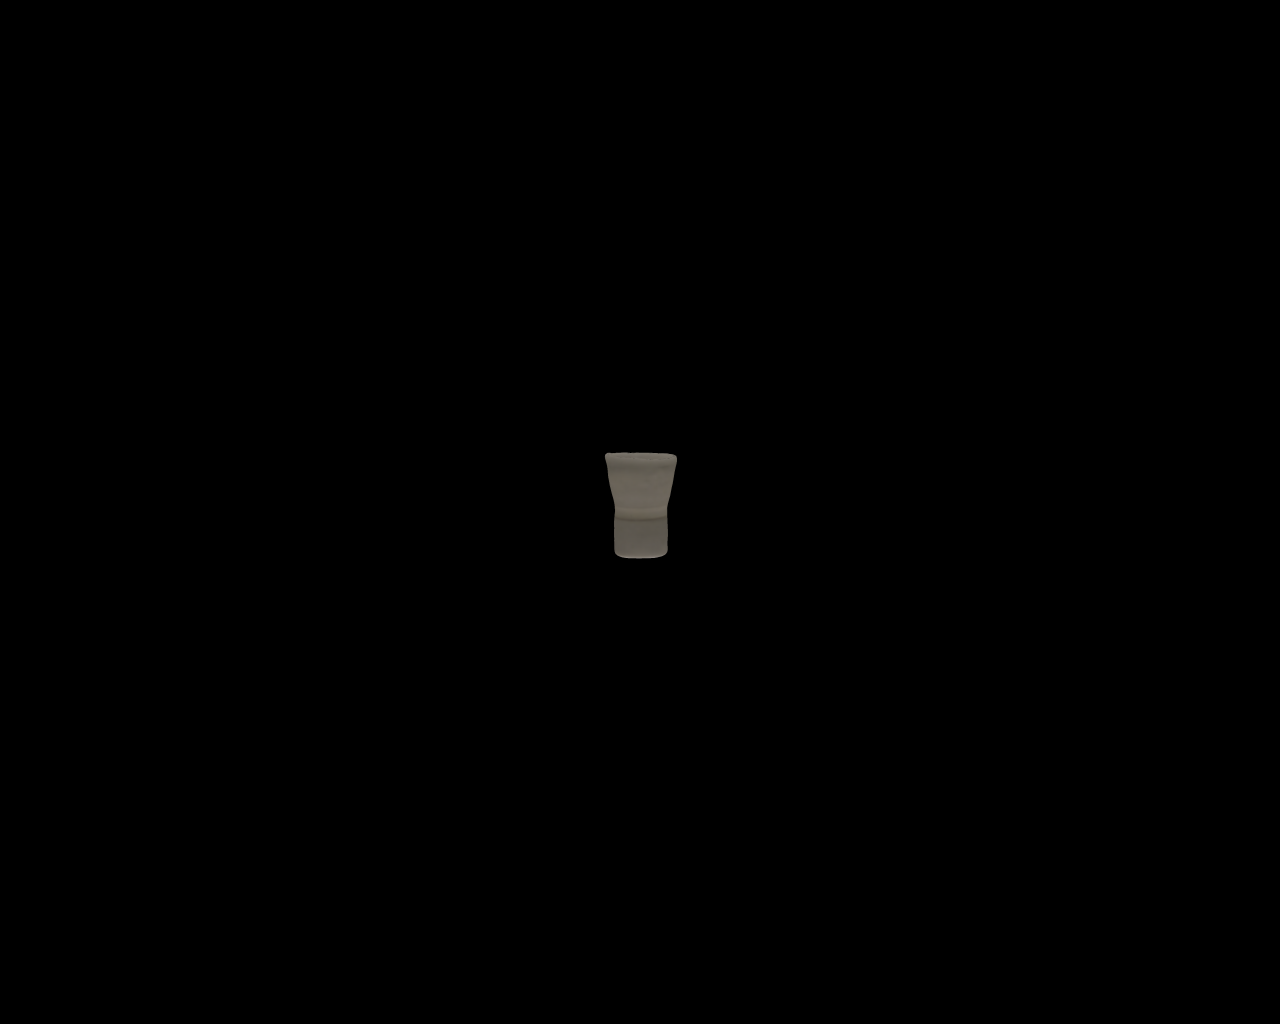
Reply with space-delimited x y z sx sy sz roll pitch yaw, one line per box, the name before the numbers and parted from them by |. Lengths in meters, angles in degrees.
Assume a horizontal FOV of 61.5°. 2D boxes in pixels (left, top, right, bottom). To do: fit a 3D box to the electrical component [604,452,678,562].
electrical component | 0.001 -0.003 0.650 0.044 0.065 0.044 0 7 0
